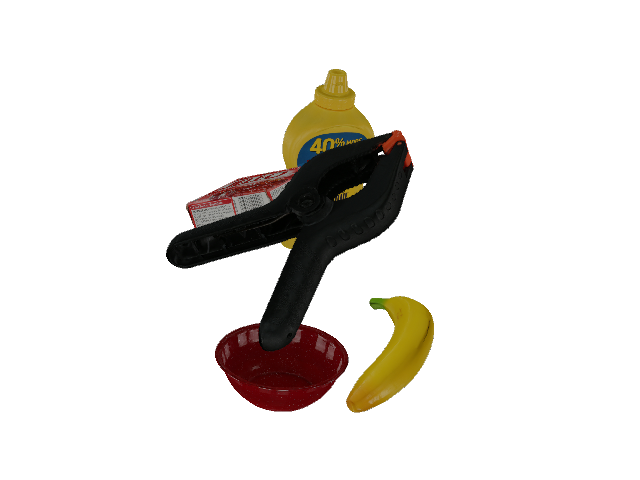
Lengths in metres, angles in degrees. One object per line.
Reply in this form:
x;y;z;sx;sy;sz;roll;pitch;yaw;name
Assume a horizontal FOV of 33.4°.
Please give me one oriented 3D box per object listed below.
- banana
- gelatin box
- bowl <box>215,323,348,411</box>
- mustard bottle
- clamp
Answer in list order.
0.071;0.099;0.991;0.070;0.037;0.197;-23;17;18;banana
-0.054;-0.035;0.876;0.089;0.030;0.073;-8;15;37;gelatin box
-0.048;0.160;1.298;0.162;0.055;0.162;3;24;-1;bowl
0.007;-0.084;1.104;0.096;0.192;0.058;-4;30;-19;mustard bottle
-0.003;-0.004;0.673;0.171;0.120;0.039;-34;-37;-8;clamp
